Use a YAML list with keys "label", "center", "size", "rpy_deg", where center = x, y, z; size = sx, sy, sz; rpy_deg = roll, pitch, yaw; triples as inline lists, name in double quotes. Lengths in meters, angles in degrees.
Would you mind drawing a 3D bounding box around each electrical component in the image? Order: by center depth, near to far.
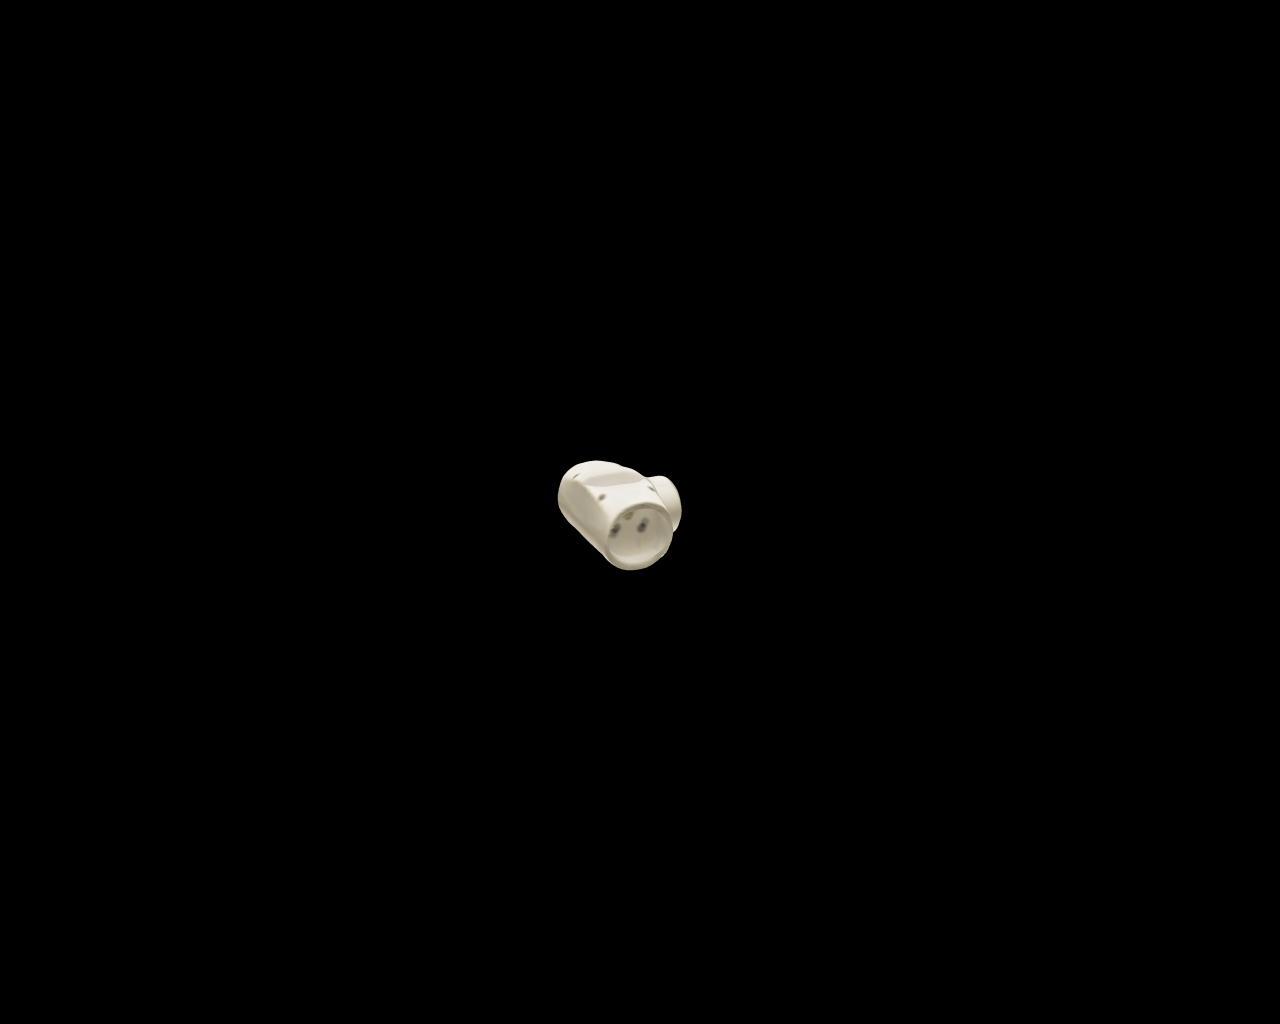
- label: "electrical component"
  center: [0.001, -0.003, 0.650]
  size: [0.079, 0.043, 0.077]
  rpy_deg: [-10, 24, -22]
